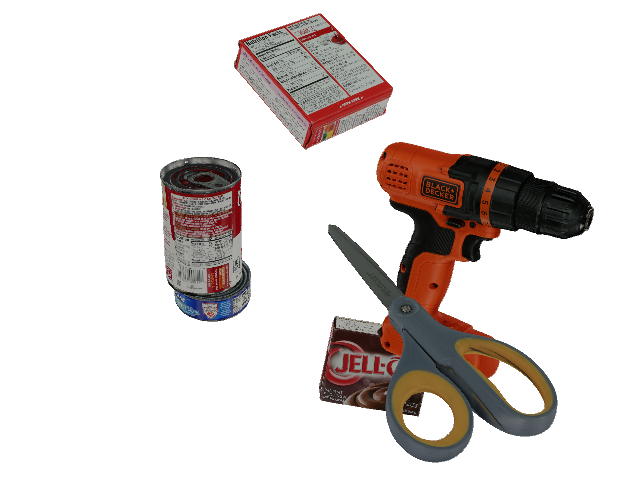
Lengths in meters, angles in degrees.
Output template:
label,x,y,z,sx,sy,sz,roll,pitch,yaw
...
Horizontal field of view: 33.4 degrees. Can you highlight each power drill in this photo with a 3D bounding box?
label,x,y,z,sx,sy,sz,roll,pitch,yaw
power drill,0.126,0.021,0.895,0.185,0.188,0.057,19,25,29

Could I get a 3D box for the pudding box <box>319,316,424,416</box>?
label,x,y,z,sx,sy,sz,roll,pitch,yaw
pudding box,0.061,0.137,1.162,0.113,0.090,0.039,9,23,-3

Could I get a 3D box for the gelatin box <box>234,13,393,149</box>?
label,x,y,z,sx,sy,sz,roll,pitch,yaw
gelatin box,-0.006,-0.113,0.744,0.073,0.089,0.030,-27,-27,-29

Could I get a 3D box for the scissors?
label,x,y,z,sx,sy,sz,roll,pitch,yaw
scissors,0.040,0.055,0.598,0.096,0.016,0.202,-32,46,-28

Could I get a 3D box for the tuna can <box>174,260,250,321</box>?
label,x,y,z,sx,sy,sz,roll,pitch,yaw
tuna can,-0.120,0.051,1.181,0.086,0.034,0.086,1,37,-1

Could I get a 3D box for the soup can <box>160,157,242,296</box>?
label,x,y,z,sx,sy,sz,roll,pitch,yaw
soup can,-0.101,-0.011,0.912,0.068,0.102,0.068,1,28,-1
